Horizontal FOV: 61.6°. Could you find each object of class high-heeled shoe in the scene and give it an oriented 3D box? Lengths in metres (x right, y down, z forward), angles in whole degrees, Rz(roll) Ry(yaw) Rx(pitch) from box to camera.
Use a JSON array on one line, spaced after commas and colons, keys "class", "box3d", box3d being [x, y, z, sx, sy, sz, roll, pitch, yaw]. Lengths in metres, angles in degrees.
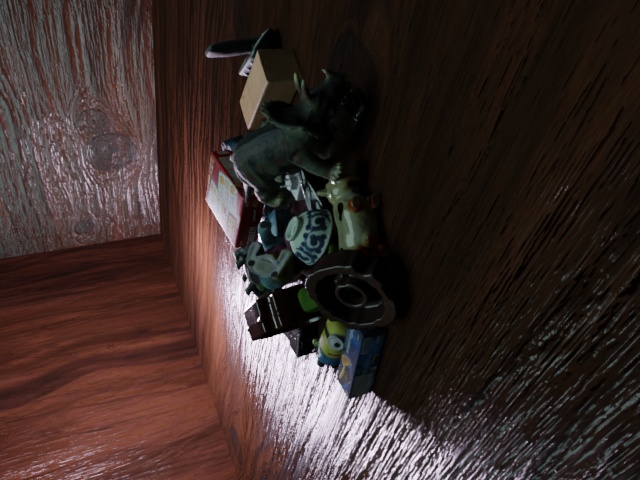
[{"class": "high-heeled shoe", "box3d": [-0.001, -0.161, 1.143, 0.145, 0.086, 0.248, 50, 147, 44]}]

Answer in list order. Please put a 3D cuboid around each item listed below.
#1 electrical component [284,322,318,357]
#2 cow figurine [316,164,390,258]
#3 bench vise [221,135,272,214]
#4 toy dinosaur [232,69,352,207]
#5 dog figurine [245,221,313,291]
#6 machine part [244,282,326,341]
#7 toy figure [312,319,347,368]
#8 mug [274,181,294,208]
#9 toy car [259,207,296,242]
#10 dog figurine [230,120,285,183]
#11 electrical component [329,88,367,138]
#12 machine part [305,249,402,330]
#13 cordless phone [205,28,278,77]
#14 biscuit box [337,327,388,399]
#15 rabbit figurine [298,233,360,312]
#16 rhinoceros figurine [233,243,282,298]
[{"class": "electrical component", "box3d": [-0.054, 0.247, 1.455, 0.115, 0.058, 0.134, -132, 39, -53]}, {"class": "cow figurine", "box3d": [0.060, -0.054, 1.048, 0.127, 0.085, 0.194, -12, 89, 60]}, {"class": "bench vise", "box3d": [-0.193, -0.171, 1.518, 0.241, 0.129, 0.223, 58, 145, 18]}, {"class": "toy dinosaur", "box3d": [-0.093, -0.168, 1.039, 0.405, 0.192, 0.131, -26, 43, 40]}, {"class": "dog figurine", "box3d": [-0.076, 0.062, 1.265, 0.219, 0.109, 0.191, 60, -138, -55]}, {"class": "machine part", "box3d": [-0.068, 0.165, 1.270, 0.201, 0.201, 0.087, -40, 66, 64]}, {"class": "toy figure", "box3d": [0.033, 0.229, 1.223, 0.089, 0.082, 0.180, 64, 155, 25]}, {"class": "mug", "box3d": [-0.118, -0.143, 1.413, 0.107, 0.081, 0.109, -148, 52, -70]}, {"class": "toy car", "box3d": [-0.100, -0.025, 1.385, 0.162, 0.103, 0.109, 164, 104, -70]}, {"class": "dog figurine", "box3d": [-0.100, -0.240, 1.269, 0.173, 0.190, 0.121, 0, 139, 38]}, {"class": "electrical component", "box3d": [0.053, -0.246, 1.032, 0.078, 0.045, 0.102, 40, 146, 13]}, {"class": "machine part", "box3d": [0.063, 0.094, 1.004, 0.179, 0.179, 0.056, 107, -173, -46]}, {"class": "cordless phone", "box3d": [-0.202, -0.457, 1.340, 0.147, 0.184, 0.088, -13, 92, 66]}, {"class": "biscuit box", "box3d": [0.086, 0.244, 1.133, 0.063, 0.059, 0.202, -126, 35, -45]}, {"class": "rabbit figurine", "box3d": [0.017, 0.053, 1.140, 0.159, 0.121, 0.170, -48, 51, 55]}, {"class": "rhinoceros figurine", "box3d": [-0.146, 0.089, 1.366, 0.190, 0.112, 0.073, 66, 175, -28]}]
